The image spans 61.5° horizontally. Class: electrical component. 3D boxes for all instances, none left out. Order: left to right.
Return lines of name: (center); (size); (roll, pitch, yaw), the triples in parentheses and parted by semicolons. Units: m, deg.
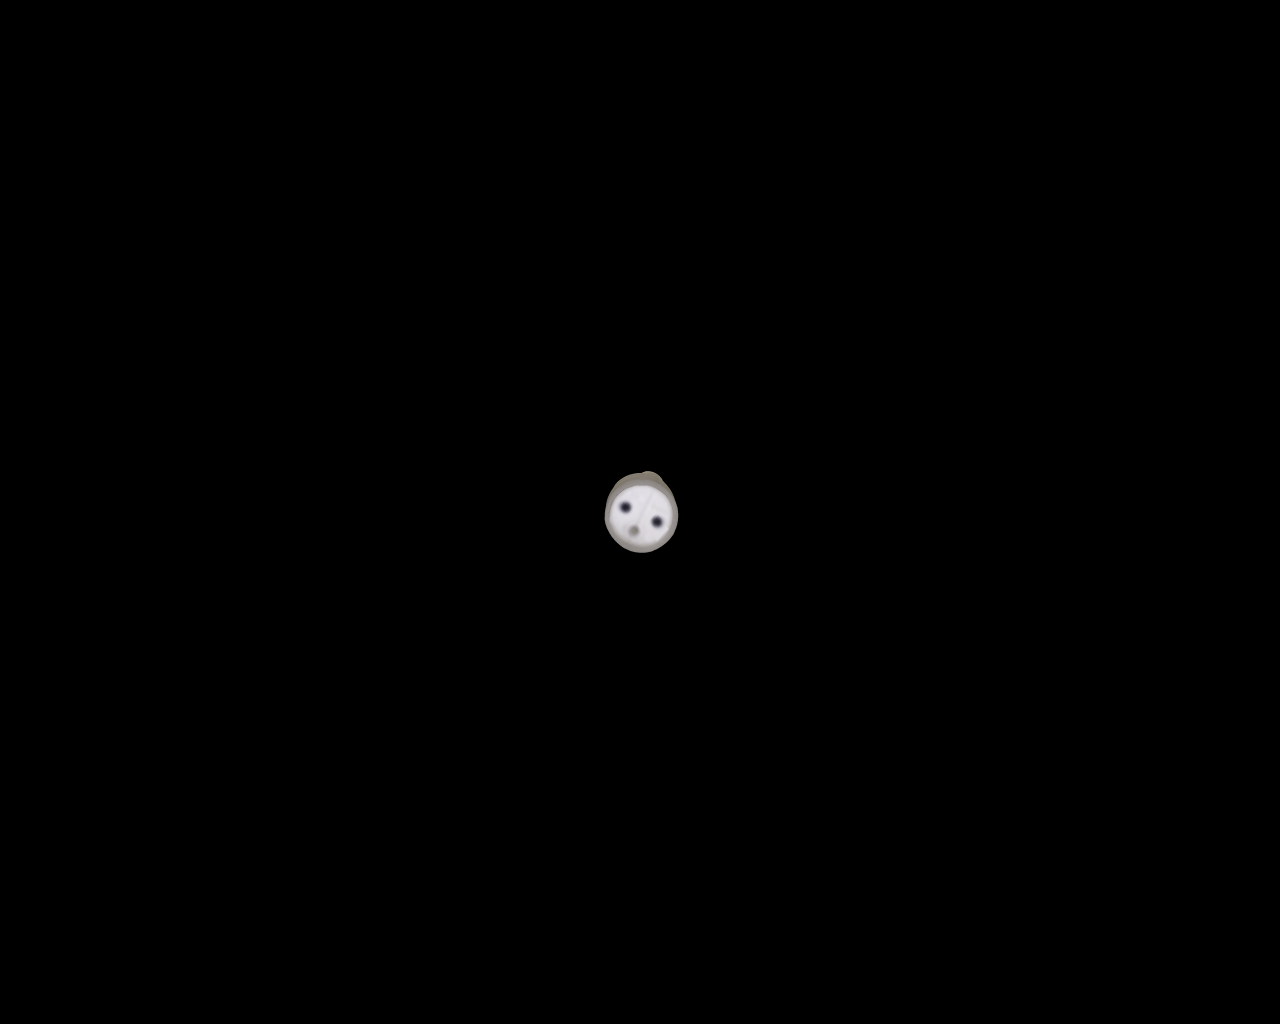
electrical component: (0.001, -0.003, 0.650); (0.043, 0.043, 0.081); (0, 8, 0)
